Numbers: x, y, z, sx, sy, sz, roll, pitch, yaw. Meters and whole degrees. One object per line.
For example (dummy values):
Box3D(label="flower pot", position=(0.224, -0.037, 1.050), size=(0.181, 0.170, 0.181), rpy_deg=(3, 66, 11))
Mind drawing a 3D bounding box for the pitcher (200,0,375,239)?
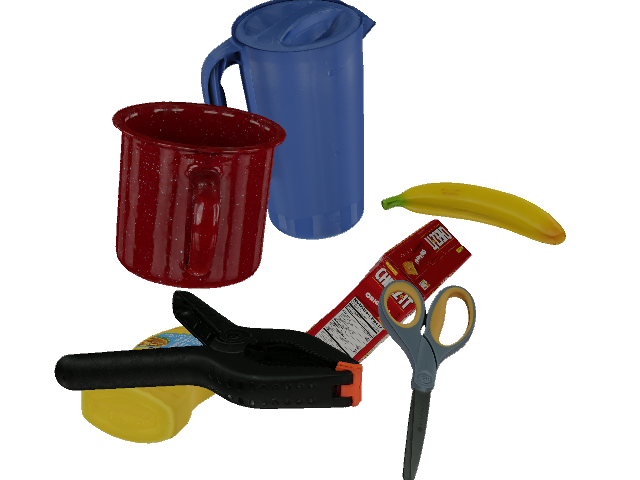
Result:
Box3D(label="pitcher", position=(-0.024, -0.122, 1.125), size=(0.149, 0.243, 0.144), rpy_deg=(8, 38, 19))

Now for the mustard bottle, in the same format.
Box3D(label="mustard bottle", position=(-0.142, 0.126, 1.027), size=(0.096, 0.058, 0.191), rpy_deg=(8, 19, 18))

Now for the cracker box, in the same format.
Box3D(label="cracker box", position=(0.062, 0.081, 1.261), size=(0.214, 0.072, 0.164), rpy_deg=(-47, -7, 30))

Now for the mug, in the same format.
Box3D(label="mug", position=(-0.067, -0.021, 0.574), size=(0.093, 0.081, 0.117), rpy_deg=(2, 21, -15))

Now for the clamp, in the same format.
Box3D(label="clamp", position=(-0.064, 0.082, 0.787), size=(0.210, 0.036, 0.164), rpy_deg=(6, 20, 18))

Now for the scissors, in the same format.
Box3D(label="scissors", position=(0.072, 0.106, 0.905), size=(0.096, 0.201, 0.016), rpy_deg=(26, -38, 9))

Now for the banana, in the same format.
Box3D(label="banana", position=(0.167, -0.030, 1.127), size=(0.198, 0.037, 0.069), rpy_deg=(10, 39, 25))
